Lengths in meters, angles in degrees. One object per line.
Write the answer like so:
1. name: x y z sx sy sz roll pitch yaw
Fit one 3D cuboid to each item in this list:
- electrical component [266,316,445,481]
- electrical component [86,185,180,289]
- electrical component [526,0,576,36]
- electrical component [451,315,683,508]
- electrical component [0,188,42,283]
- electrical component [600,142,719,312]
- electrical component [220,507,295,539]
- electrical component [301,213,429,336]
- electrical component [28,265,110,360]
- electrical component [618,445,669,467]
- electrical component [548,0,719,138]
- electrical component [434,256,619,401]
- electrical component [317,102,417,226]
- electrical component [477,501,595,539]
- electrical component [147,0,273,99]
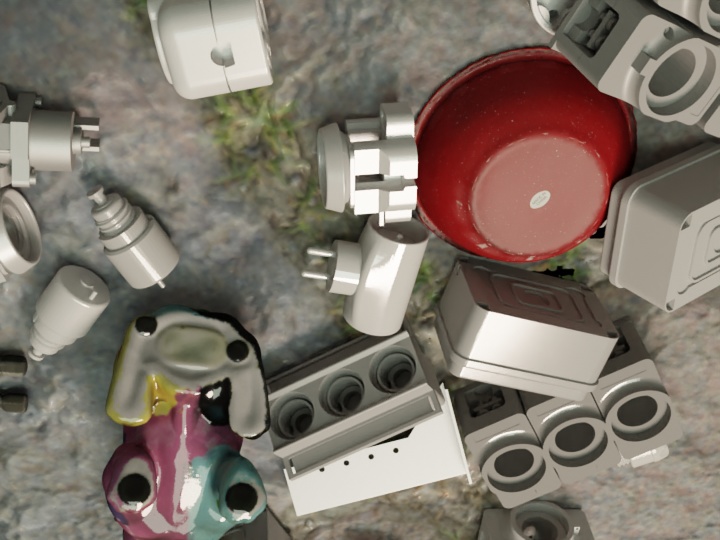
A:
1. electrical component: -0.004 0.098 0.792 0.121 0.078 0.063 -26 152 10
2. electrical component: -0.153 -0.023 0.712 0.040 0.040 0.078 -26 122 10
3. electrical component: 0.124 -0.173 0.643 0.055 0.047 0.055 -3 123 -5
4. electrical component: 0.160 0.114 0.828 0.150 0.061 0.089 -25 123 9
5. electrical component: -0.244 -0.020 0.693 0.057 0.058 0.078 -16 124 7
6. electrical component: 0.219 -0.032 0.714 0.113 0.057 0.078 -23 130 -31
7. electrical component: -0.109 0.254 0.878 0.113 0.078 0.057 -26 120 10
8. electrical component: 0.000 0.000 0.744 0.079 0.043 0.077 9 122 -12
9. electrical component: -0.205 0.032 0.742 0.040 0.040 0.078 30 116 -24
10. electrical component: 0.216 0.144 0.872 0.061 0.035 0.035 -20 123 9
11. electrical component: 0.219 -0.137 0.636 0.186 0.060 0.105 11 123 -36
12. electrical component: 0.115 0.042 0.766 0.113 0.078 0.057 13 118 -15
13. electrical component: 0.004 -0.067 0.692 0.057 0.058 0.078 -5 124 -7
14. electrical component: 0.149 0.234 0.913 0.089 0.050 0.055 2 123 -8
15. electrical component: -0.084 -0.139 0.611 0.059 0.095 0.053 -11 124 0
